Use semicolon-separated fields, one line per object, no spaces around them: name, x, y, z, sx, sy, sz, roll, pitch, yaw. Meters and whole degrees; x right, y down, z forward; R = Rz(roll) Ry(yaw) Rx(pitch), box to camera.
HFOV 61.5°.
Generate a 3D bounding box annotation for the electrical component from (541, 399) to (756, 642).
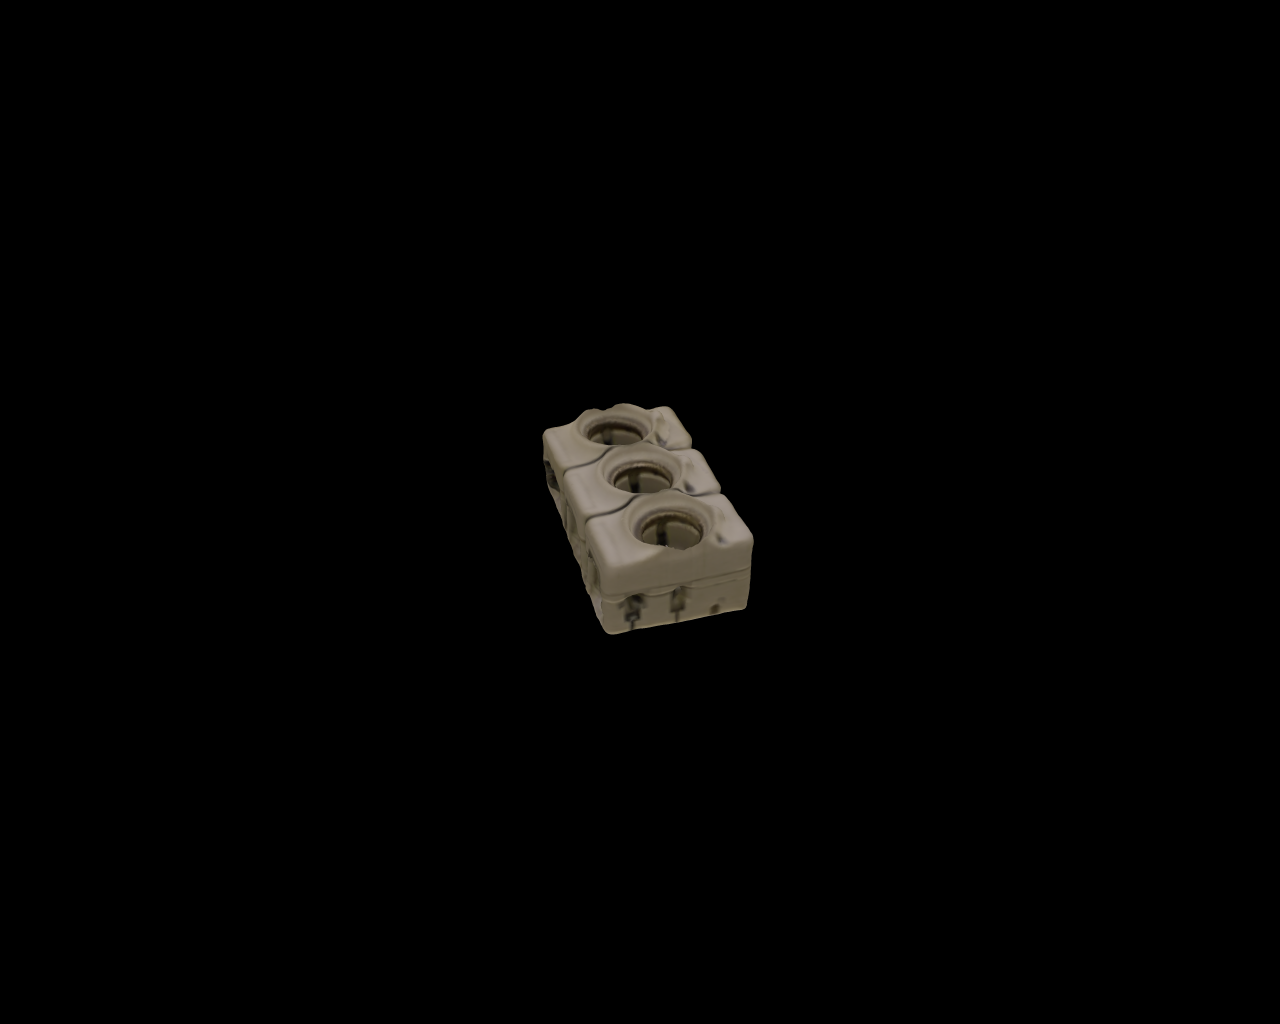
electrical component;0.001;-0.003;0.650;0.089;0.061;0.150;-11;39;-14
